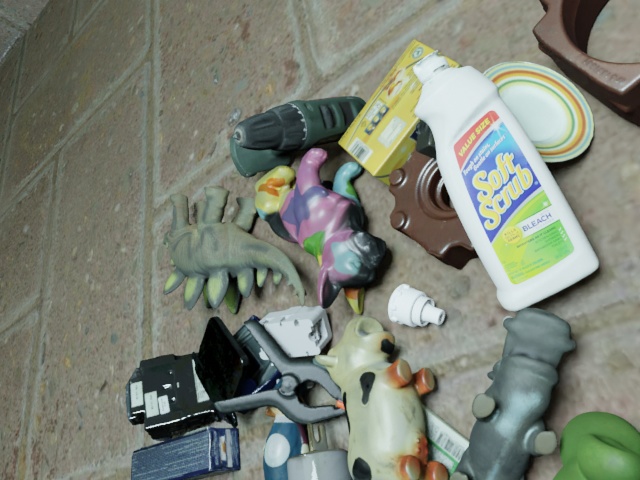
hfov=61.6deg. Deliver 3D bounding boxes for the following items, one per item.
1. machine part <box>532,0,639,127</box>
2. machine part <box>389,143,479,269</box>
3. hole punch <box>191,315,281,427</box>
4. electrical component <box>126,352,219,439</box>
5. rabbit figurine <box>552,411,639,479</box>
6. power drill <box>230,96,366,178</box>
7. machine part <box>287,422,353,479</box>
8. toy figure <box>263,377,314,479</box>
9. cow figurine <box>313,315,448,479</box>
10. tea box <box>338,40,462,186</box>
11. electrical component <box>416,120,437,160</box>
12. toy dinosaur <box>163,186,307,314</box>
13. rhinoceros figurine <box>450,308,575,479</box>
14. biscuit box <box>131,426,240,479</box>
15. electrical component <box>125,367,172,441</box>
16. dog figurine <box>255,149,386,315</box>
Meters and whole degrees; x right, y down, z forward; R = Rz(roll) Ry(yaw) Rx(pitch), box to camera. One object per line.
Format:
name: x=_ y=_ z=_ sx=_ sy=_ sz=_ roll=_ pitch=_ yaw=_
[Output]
machine part: x=0.333 y=-0.227 z=0.513 sx=0.201 sy=0.087 sz=0.202 roll=-46 pitch=50 yaw=20
machine part: x=0.163 y=-0.058 z=0.626 sx=0.179 sy=0.056 sz=0.179 roll=-17 pitch=63 yaw=36
hole punch: x=-0.116 y=0.179 z=0.780 sx=0.142 sy=0.092 sz=0.115 roll=43 pitch=119 yaw=35
electrical component: x=-0.229 y=0.237 z=0.828 sx=0.134 sy=0.058 sz=0.115 roll=-11 pitch=53 yaw=-8
rabbit figurine: x=0.241 y=0.200 z=0.402 sx=0.121 sy=0.159 sz=0.170 roll=-67 pitch=28 yaw=14
power drill: x=-0.057 y=-0.150 z=0.774 sx=0.207 sy=0.232 sz=0.086 roll=-20 pitch=90 yaw=58
machine part: x=0.009 y=0.322 z=0.582 sx=0.079 sy=0.079 sz=0.243 roll=-30 pitch=52 yaw=32
toy figure: x=-0.041 y=0.243 z=0.700 sx=0.064 sy=0.057 sz=0.154 roll=2 pitch=69 yaw=0
cow figurine: x=0.060 y=0.177 z=0.597 sx=0.127 sy=0.085 sz=0.195 roll=-28 pitch=52 yaw=33
tea box: x=0.115 y=-0.161 z=0.704 sx=0.169 sy=0.068 sz=0.098 roll=-50 pitch=47 yaw=15
electrical component: x=0.149 y=-0.116 z=0.581 sx=0.045 sy=0.078 sz=0.102 roll=-19 pitch=52 yaw=62
toy dinosaur: x=-0.162 y=0.018 z=0.875 sx=0.472 sy=0.105 sz=0.198 roll=0 pitch=81 yaw=53
rhinoceros figurine: x=0.181 y=0.157 z=0.494 sx=0.073 sy=0.112 sz=0.190 roll=18 pitch=101 yaw=25
biscuit box: x=-0.209 y=0.334 z=0.817 sx=0.203 sy=0.059 sz=0.063 roll=-27 pitch=58 yaw=33
electrical component: x=-0.270 y=0.270 z=0.889 sx=0.047 sy=0.074 sz=0.119 roll=-57 pitch=41 yaw=12
dog figurine: x=-0.001 y=-0.002 z=0.726 sx=0.192 sy=0.108 sz=0.219 roll=-24 pitch=61 yaw=34
